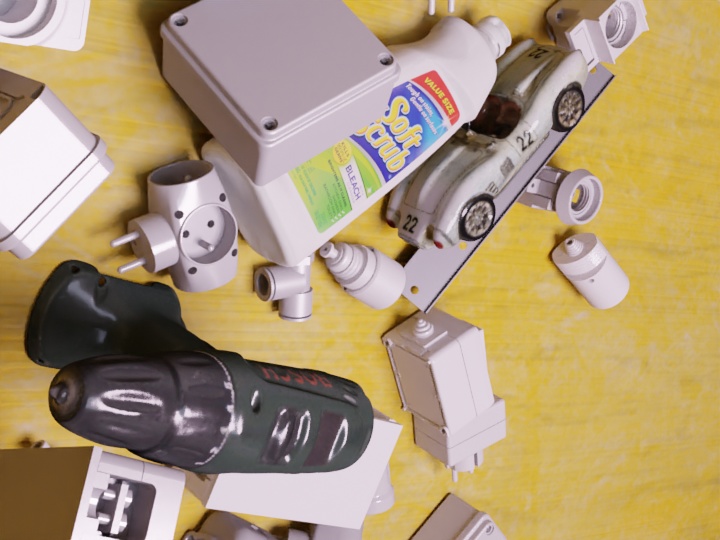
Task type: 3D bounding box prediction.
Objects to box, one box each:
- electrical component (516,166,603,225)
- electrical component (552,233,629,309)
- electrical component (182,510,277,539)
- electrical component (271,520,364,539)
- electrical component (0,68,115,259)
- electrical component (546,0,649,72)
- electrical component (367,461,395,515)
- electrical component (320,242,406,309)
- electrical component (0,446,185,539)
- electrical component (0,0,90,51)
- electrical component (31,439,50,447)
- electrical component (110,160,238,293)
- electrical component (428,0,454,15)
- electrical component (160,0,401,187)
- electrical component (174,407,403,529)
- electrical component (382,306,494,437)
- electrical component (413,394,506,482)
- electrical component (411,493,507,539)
[{"bbox_3d":[0.170,-0.065,0.908,0.066,0.055,0.048,7,102,-40],"label":"electrical component"},{"bbox_3d":[0.206,-0.004,0.969,0.043,0.043,0.081,-54,131,-9],"label":"electrical component"},{"bbox_3d":[-0.107,0.232,0.802,0.059,0.054,0.095,39,81,-41],"label":"electrical component"},{"bbox_3d":[-0.040,0.226,0.848,0.079,0.077,0.043,13,137,-4],"label":"electrical component"},{"bbox_3d":[-0.193,-0.060,0.582,0.078,0.113,0.057,-49,127,-13],"label":"electrical component"},{"bbox_3d":[0.189,-0.200,0.866,0.081,0.064,0.042,-44,127,-17],"label":"electrical component"},{"bbox_3d":[0.007,0.170,0.880,0.040,0.040,0.046,-16,111,-34],"label":"electrical component"},{"bbox_3d":[0.000,0.000,0.807,0.078,0.040,0.040,32,86,-41],"label":"electrical component"},{"bbox_3d":[-0.168,0.154,0.575,0.060,0.186,0.105,23,68,-34],"label":"electrical component"},{"bbox_3d":[-0.196,-0.151,0.582,0.089,0.056,0.050,1,106,-39],"label":"electrical component"},{"bbox_3d":[-0.196,0.136,0.708,0.035,0.035,0.061,-41,125,-20],"label":"electrical component"},{"bbox_3d":[-0.124,-0.022,0.697,0.079,0.044,0.077,-25,121,-29],"label":"electrical component"},{"bbox_3d":[0.059,-0.221,0.765,0.066,0.047,0.076,-15,116,-34],"label":"electrical component"},{"bbox_3d":[-0.051,-0.125,0.670,0.109,0.108,0.056,-33,163,-25],"label":"electrical component"},{"bbox_3d":[-0.054,0.132,0.800,0.150,0.062,0.089,20,94,-41],"label":"electrical component"},{"bbox_3d":[0.066,0.074,0.874,0.061,0.062,0.096,-32,124,-25],"label":"electrical component"},{"bbox_3d":[0.087,0.147,0.929,0.066,0.047,0.076,-22,119,-31],"label":"electrical component"},{"bbox_3d":[0.087,0.278,0.973,0.108,0.056,0.108,-47,129,-15],"label":"electrical component"}]
